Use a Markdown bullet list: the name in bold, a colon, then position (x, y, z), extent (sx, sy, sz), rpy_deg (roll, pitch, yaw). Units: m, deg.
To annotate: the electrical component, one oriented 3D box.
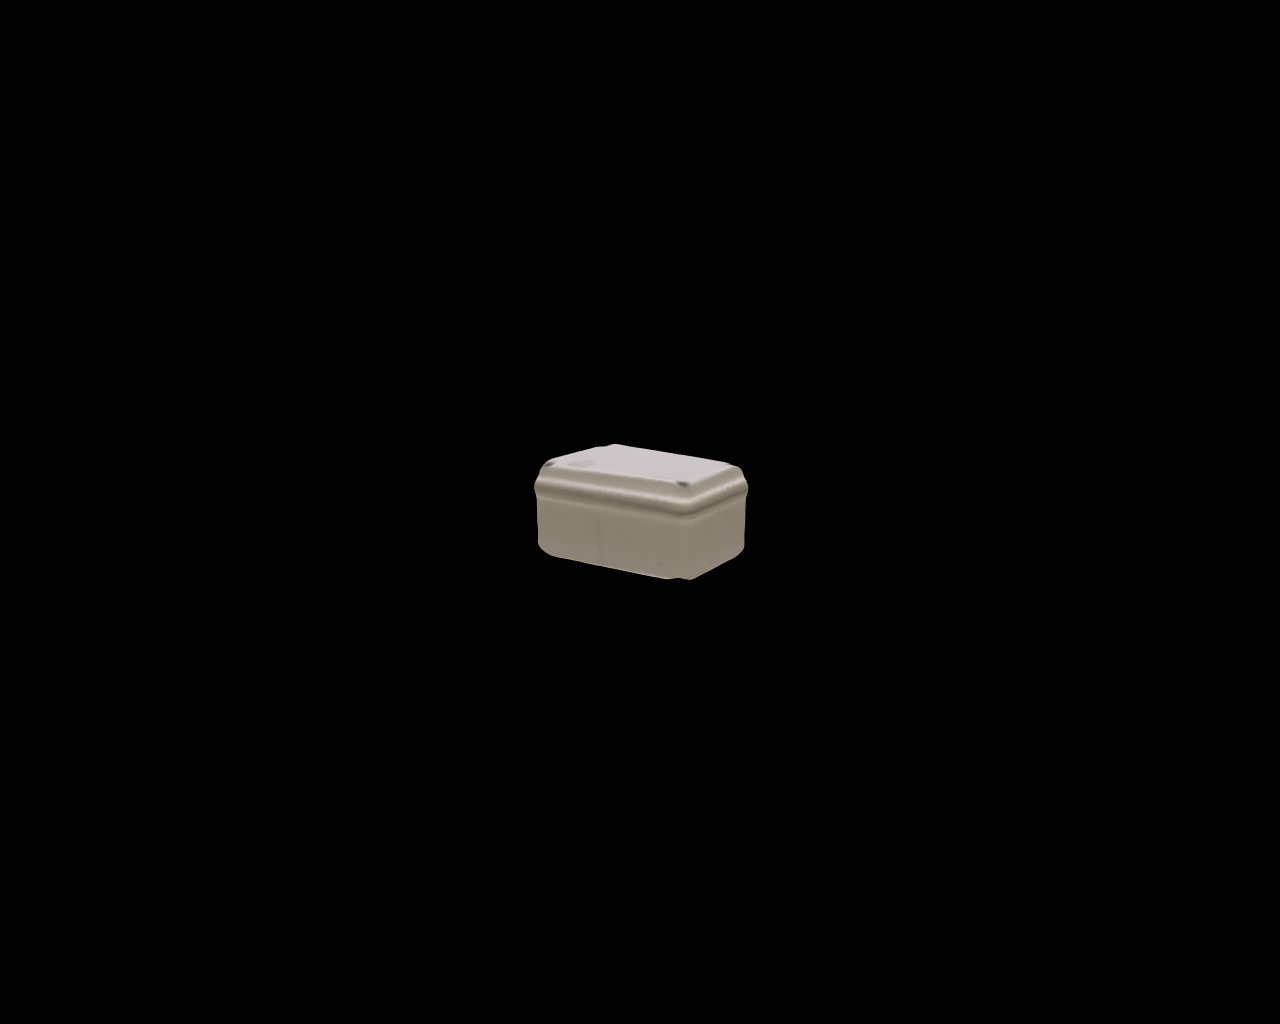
- **electrical component**: position (0.001, -0.003, 0.650), extent (0.113, 0.057, 0.078), rpy_deg (10, 18, 33)
